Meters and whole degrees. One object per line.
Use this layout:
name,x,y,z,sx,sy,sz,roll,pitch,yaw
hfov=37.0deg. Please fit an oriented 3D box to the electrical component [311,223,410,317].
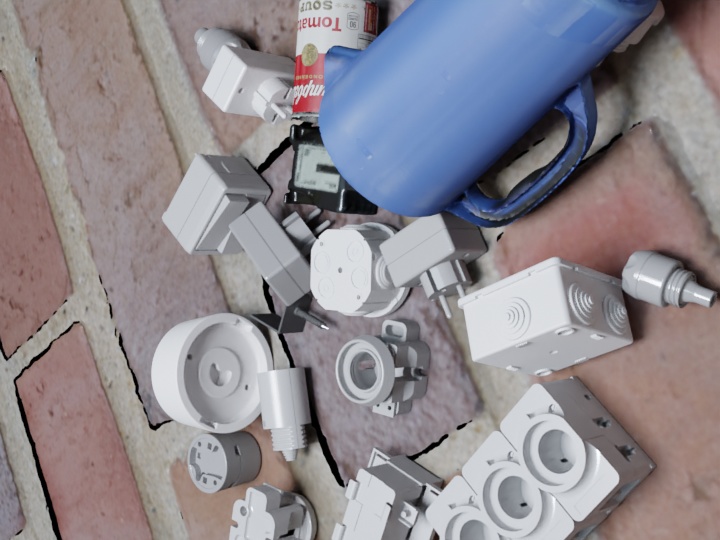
electrical component,0.000,0.000,0.900,0.080,0.051,0.080,0,91,41

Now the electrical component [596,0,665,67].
electrical component,0.177,-0.171,0.750,0.048,0.048,0.062,54,129,27

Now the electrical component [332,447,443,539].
electrical component,0.015,0.219,0.881,0.079,0.063,0.121,28,108,37

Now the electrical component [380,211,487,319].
electrical component,0.064,-0.001,0.846,0.066,0.047,0.076,-34,69,36

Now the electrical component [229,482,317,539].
electrical component,-0.077,0.230,0.965,0.058,0.057,0.078,15,100,40

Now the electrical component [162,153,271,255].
electrical component,-0.136,-0.053,1.010,0.061,0.062,0.096,49,120,29

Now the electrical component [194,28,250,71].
electrical component,-0.133,-0.208,1.019,0.062,0.043,0.043,42,117,34

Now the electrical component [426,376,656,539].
electrical component,0.126,0.162,0.785,0.089,0.062,0.150,51,121,28

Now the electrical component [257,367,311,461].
electrical component,-0.066,0.130,0.964,0.043,0.043,0.081,-13,82,40

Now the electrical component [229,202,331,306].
electrical component,-0.061,-0.026,0.952,0.076,0.047,0.083,-37,49,-2

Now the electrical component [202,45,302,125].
electrical component,-0.080,-0.154,0.946,0.075,0.083,0.047,46,118,31

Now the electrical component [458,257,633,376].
electrical component,0.132,0.036,0.756,0.100,0.100,0.048,-27,60,38

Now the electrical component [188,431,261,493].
electrical component,-0.127,0.179,1.014,0.055,0.047,0.055,0,91,41

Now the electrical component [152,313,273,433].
electrical component,-0.140,0.094,0.989,0.060,0.108,0.108,-5,87,47

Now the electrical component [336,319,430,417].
electrical component,0.018,0.081,0.881,0.058,0.057,0.078,11,97,41

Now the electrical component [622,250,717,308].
electrical component,0.211,0.010,0.728,0.061,0.035,0.035,24,106,36
